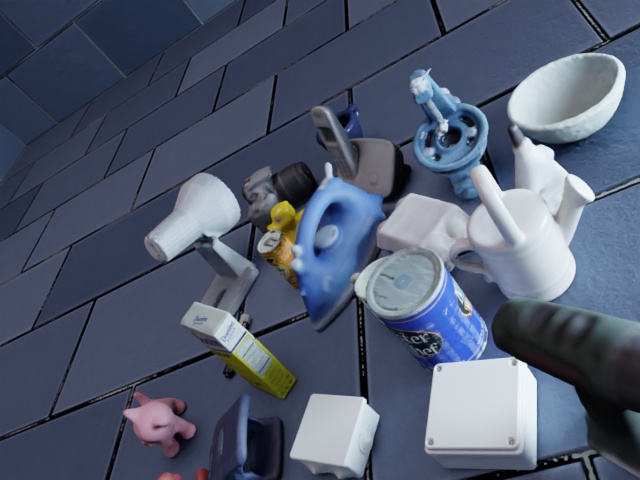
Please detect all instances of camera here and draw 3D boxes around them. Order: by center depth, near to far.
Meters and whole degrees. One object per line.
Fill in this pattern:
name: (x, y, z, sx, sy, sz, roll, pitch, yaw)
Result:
camera: (-0.082, -0.099, 1.162, 0.136, 0.101, 0.143, -30, 36, 15)

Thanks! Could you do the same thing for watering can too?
watering can: (0.237, -0.019, 0.694, 0.173, 0.195, 0.100, -39, 35, 3)

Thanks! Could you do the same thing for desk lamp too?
desk lamp: (-0.211, 0.013, 1.065, 0.117, 0.214, 0.203, -2, 50, 42)

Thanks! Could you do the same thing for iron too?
iron: (0.009, 0.003, 0.931, 0.118, 0.142, 0.258, -5, 48, 40)

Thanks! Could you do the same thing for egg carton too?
egg carton: (0.159, -0.011, 0.868, 0.107, 0.070, 0.149, -51, 36, -13)

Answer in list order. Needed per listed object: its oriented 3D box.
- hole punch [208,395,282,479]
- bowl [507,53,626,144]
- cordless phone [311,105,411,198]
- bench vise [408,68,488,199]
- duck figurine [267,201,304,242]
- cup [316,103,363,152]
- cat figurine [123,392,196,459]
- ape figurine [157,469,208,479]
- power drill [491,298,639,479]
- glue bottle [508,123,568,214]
hole punch: (-0.115, 0.285, 0.787, 0.101, 0.091, 0.108, -27, 37, 19)
bowl: (0.375, -0.200, 0.863, 0.167, 0.075, 0.167, -25, 38, 22)
cordless phone: (0.064, -0.162, 1.019, 0.147, 0.186, 0.094, 9, 58, 48)
bench vise: (0.183, -0.191, 0.907, 0.121, 0.220, 0.207, -34, 36, 9)
duck figurine: (-0.053, -0.039, 1.083, 0.104, 0.086, 0.077, -44, 35, -4)
cup: (0.059, -0.205, 1.149, 0.091, 0.095, 0.118, 6, 56, 46)
cat figurine: (-0.261, 0.282, 0.905, 0.067, 0.118, 0.127, -47, 35, -8)
ape figurine: (-0.190, 0.350, 0.788, 0.077, 0.092, 0.076, -31, 36, 14)
power drill: (0.264, 0.132, 0.492, 0.076, 0.209, 0.228, -50, 36, -12)
glue bottle: (0.280, -0.086, 0.744, 0.078, 0.174, 0.037, -41, 35, 0)
